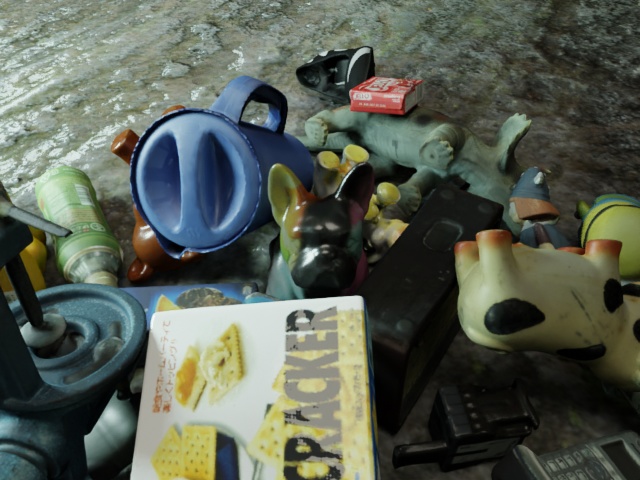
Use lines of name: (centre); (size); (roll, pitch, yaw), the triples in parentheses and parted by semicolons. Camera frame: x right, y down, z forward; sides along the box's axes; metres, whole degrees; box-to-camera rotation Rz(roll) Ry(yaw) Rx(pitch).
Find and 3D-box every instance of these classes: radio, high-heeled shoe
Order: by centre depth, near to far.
radio: (0.101, 0.055, 0.525); (0.073, 0.131, 0.229); (22, 49, 25)
high-heeled shoe: (0.016, -0.255, 0.850); (0.145, 0.086, 0.249); (-4, 24, 10)

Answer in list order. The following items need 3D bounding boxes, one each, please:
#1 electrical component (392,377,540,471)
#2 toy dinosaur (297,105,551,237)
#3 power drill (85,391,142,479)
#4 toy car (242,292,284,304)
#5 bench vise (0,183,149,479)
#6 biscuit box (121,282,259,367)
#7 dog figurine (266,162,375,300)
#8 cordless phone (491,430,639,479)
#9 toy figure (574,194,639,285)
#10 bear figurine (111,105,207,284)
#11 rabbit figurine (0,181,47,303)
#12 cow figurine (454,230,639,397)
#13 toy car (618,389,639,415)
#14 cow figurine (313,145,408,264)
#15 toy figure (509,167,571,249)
electrical component: (0.117, 0.162, 0.459); (0.119, 0.074, 0.048); (-8, 45, -2)
toy dinosaur: (0.118, -0.131, 0.734); (0.405, 0.131, 0.192); (28, 38, 33)
power drill: (-0.243, 0.184, 0.444); (0.232, 0.085, 0.207); (33, 50, 28)
toy car: (-0.055, 0.137, 0.466); (0.109, 0.102, 0.161); (25, 72, 21)
bench vise: (-0.193, 0.083, 0.343); (0.129, 0.240, 0.224); (12, 35, 16)
biscuit box: (-0.162, 0.087, 0.551); (0.203, 0.062, 0.059); (-3, 43, -1)
dog figurine: (-0.001, -0.002, 0.527); (0.109, 0.219, 0.192); (1, 45, -2)
cordless phone: (0.224, 0.219, 0.403); (0.184, 0.088, 0.147); (-3, 40, -28)
toy figure: (0.324, -0.008, 0.589); (0.082, 0.089, 0.180); (-7, 17, 29)
bear figurine: (-0.195, -0.053, 0.657); (0.120, 0.131, 0.196); (-20, 37, 18)
rabbit figurine: (-0.361, 0.013, 0.591); (0.122, 0.162, 0.173); (-19, 28, 0)
cow figurine: (0.208, 0.064, 0.439); (0.195, 0.085, 0.127); (7, 81, -11)
toy car: (0.302, 0.120, 0.493); (0.073, 0.056, 0.202); (-10, 36, -9)
cow figurine: (0.053, -0.028, 0.653); (0.068, 0.098, 0.167); (-25, 68, -28)
toy figure: (0.247, -0.008, 0.602); (0.058, 0.064, 0.154); (-7, 71, -7)
